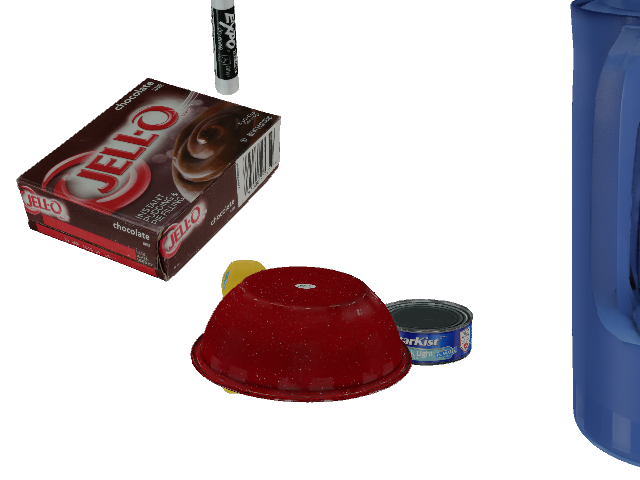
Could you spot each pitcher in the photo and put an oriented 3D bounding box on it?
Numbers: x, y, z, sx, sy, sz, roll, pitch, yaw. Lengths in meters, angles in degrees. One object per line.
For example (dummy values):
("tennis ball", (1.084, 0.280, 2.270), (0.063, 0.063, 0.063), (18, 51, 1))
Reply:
("pitcher", (0.185, -0.005, 0.545), (0.149, 0.243, 0.145), (-4, 18, -7))

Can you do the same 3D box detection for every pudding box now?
("pudding box", (-0.086, -0.036, 0.557), (0.090, 0.039, 0.113), (19, 42, 23))

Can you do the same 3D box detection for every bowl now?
("bowl", (-0.012, 0.058, 0.769), (0.162, 0.055, 0.162), (2, 16, -1))

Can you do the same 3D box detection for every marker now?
("marker", (-0.073, -0.164, 0.809), (0.020, 0.020, 0.121), (1, -45, -1))

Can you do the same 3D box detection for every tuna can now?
("tuna can", (0.091, 0.080, 0.941), (0.086, 0.034, 0.086), (-1, 15, 0))

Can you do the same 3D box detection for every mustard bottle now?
("mustard bottle", (-0.083, 0.076, 1.163), (0.058, 0.096, 0.191), (-1, 28, -1))
